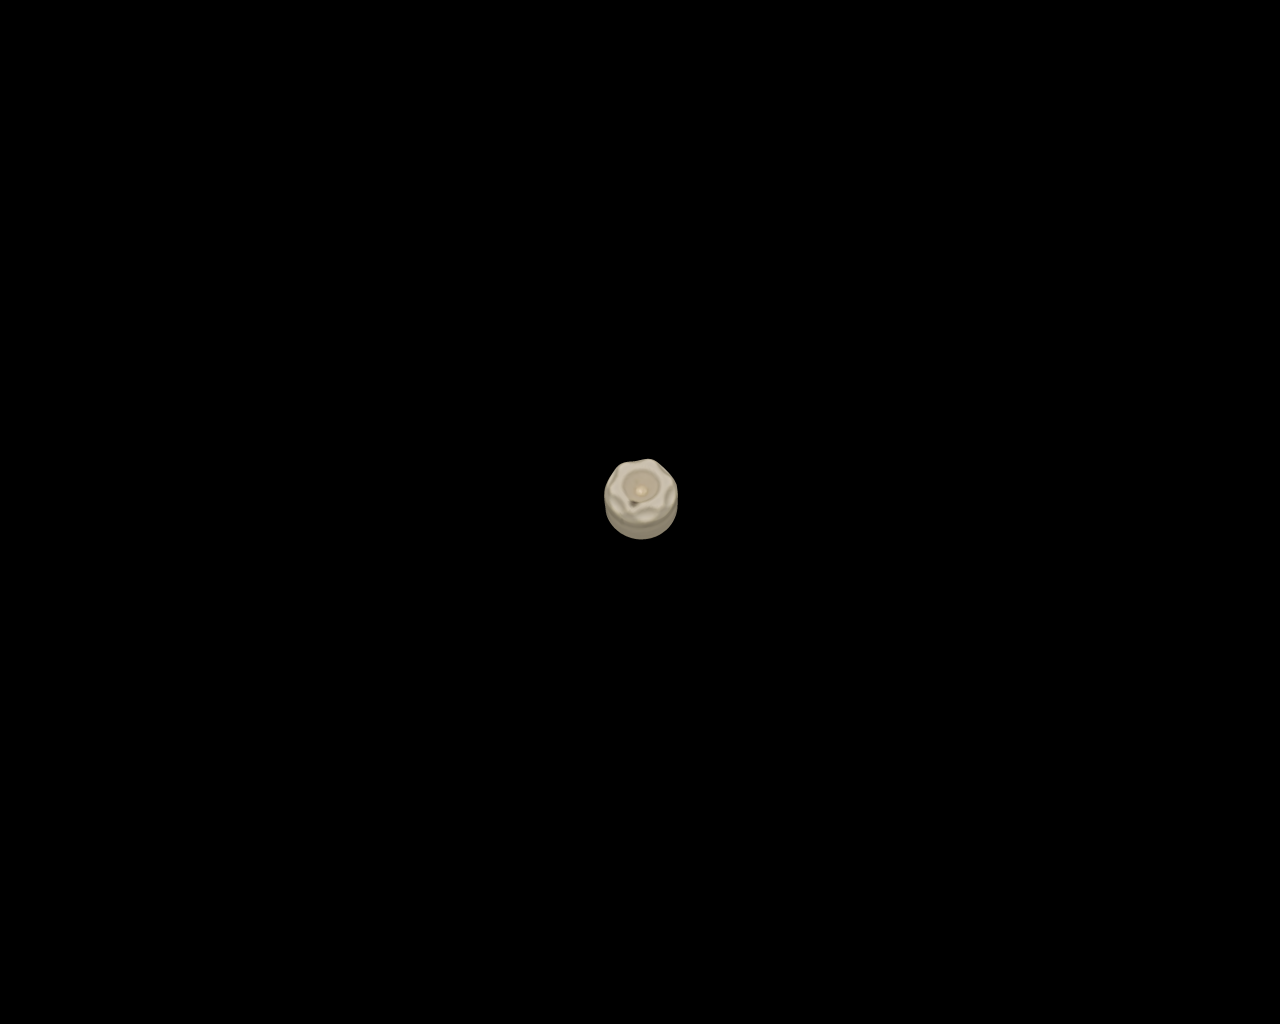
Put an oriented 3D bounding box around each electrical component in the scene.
[{"bbox_3d":[0.001,-0.003,0.650,0.043,0.043,0.062,0,-26,0],"label":"electrical component"}]
